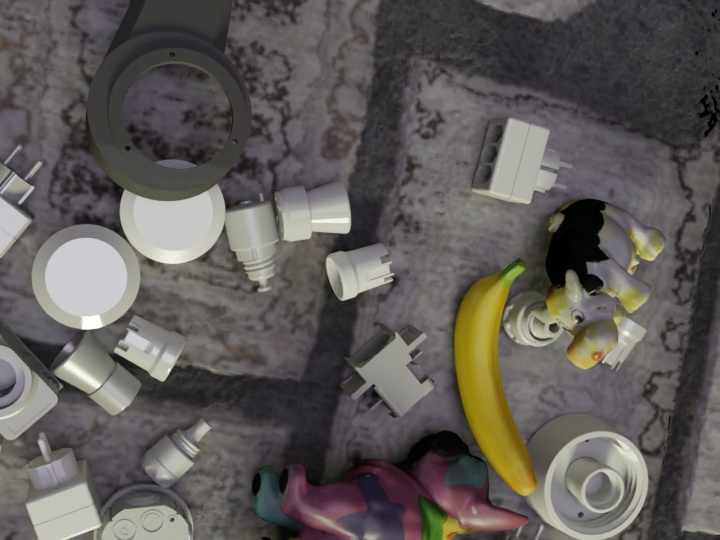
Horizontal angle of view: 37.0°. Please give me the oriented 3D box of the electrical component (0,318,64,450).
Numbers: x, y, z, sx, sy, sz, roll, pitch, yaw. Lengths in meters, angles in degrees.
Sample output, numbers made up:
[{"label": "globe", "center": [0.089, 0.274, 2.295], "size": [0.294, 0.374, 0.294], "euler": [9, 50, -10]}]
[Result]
[{"label": "electrical component", "center": [-0.329, 0.061, 0.810], "size": [0.105, 0.060, 0.186], "euler": [-41, 103, -7]}]

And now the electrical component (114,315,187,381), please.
[{"label": "electrical component", "center": [-0.168, 0.061, 0.861], "size": [0.046, 0.040, 0.040], "euler": [29, 88, -9]}]

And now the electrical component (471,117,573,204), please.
[{"label": "electrical component", "center": [0.145, -0.089, 0.918], "size": [0.077, 0.047, 0.065], "euler": [14, 92, -15]}]

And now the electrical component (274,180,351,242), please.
[{"label": "electrical component", "center": [-0.039, -0.048, 0.878], "size": [0.055, 0.045, 0.045], "euler": [-9, 98, -12]}]

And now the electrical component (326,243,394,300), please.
[{"label": "electrical component", "center": [0.000, 0.000, 0.896], "size": [0.046, 0.040, 0.040], "euler": [-17, 100, -17]}]

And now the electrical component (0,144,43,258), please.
[{"label": "electrical component", "center": [-0.275, -0.060, 0.818], "size": [0.066, 0.047, 0.076], "euler": [40, 86, -14]}]

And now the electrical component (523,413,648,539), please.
[{"label": "electrical component", "center": [0.203, 0.186, 0.954], "size": [0.108, 0.060, 0.108], "euler": [-1, 96, -13]}]

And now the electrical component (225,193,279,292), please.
[{"label": "electrical component", "center": [-0.085, -0.021, 0.872], "size": [0.040, 0.040, 0.078], "euler": [-14, 99, -12]}]

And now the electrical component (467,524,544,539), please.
[{"label": "electrical component", "center": [0.138, 0.257, 0.952], "size": [0.083, 0.047, 0.075], "euler": [24, 90, -15]}]

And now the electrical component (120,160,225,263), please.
[{"label": "electrical component", "center": [-0.149, -0.047, 0.848], "size": [0.080, 0.051, 0.080], "euler": [-1, 96, -14]}]

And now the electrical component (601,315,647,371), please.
[{"label": "electrical component", "center": [0.227, 0.062, 0.959], "size": [0.040, 0.040, 0.046], "euler": [31, 94, -15]}]

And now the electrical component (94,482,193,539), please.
[{"label": "electrical component", "center": [-0.174, 0.216, 0.869], "size": [0.080, 0.051, 0.080], "euler": [-1, 96, -14]}]

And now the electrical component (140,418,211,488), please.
[{"label": "electrical component", "center": [-0.147, 0.146, 0.877], "size": [0.061, 0.035, 0.035], "euler": [-44, 104, -9]}]

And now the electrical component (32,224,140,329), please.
[{"label": "electrical component", "center": [-0.213, 0.003, 0.838], "size": [0.080, 0.051, 0.080], "euler": [-1, 96, -14]}]

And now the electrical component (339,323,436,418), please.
[{"label": "electrical component", "center": [0.026, 0.086, 0.911], "size": [0.081, 0.042, 0.063], "euler": [-41, 107, -6]}]

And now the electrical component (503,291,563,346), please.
[{"label": "electrical component", "center": [0.155, 0.045, 0.926], "size": [0.048, 0.062, 0.048], "euler": [-1, 96, -14]}]

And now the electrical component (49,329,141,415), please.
[{"label": "electrical component", "center": [-0.207, 0.084, 0.853], "size": [0.065, 0.044, 0.044], "euler": [44, 85, -19]}]

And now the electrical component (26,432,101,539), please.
[{"label": "electrical component", "center": [-0.237, 0.164, 0.841], "size": [0.047, 0.066, 0.076], "euler": [-19, 100, -11]}]
